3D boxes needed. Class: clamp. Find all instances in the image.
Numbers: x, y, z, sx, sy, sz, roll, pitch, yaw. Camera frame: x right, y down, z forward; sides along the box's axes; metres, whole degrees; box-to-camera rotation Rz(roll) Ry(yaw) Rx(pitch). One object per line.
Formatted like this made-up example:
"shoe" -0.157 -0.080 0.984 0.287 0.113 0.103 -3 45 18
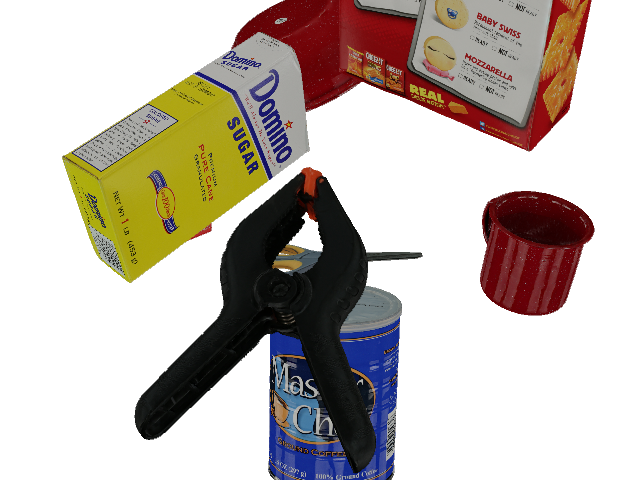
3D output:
"clamp" -0.011 0.041 0.553 0.120 0.171 0.039 17 -27 11

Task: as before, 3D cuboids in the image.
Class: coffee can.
"coffee can" 0.010 0.114 0.837 0.103 0.140 0.103 1 15 0

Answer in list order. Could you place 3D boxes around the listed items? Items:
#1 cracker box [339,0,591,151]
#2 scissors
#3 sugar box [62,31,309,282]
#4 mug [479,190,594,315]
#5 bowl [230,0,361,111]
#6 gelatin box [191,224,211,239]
"cracker box" 0.097 -0.185 0.709 0.164 0.214 0.072 27 50 26
"scissors" 0.011 0.027 1.172 0.202 0.016 0.096 4 23 5
"sugar box" -0.083 -0.059 0.724 0.176 0.093 0.048 -37 51 -27
"mug" 0.184 0.007 0.970 0.093 0.081 0.117 -14 39 -28
"bowl" -0.021 -0.169 0.924 0.162 0.055 0.162 -20 31 12
"gelatin box" -0.162 -0.028 1.053 0.089 0.030 0.073 30 35 31
